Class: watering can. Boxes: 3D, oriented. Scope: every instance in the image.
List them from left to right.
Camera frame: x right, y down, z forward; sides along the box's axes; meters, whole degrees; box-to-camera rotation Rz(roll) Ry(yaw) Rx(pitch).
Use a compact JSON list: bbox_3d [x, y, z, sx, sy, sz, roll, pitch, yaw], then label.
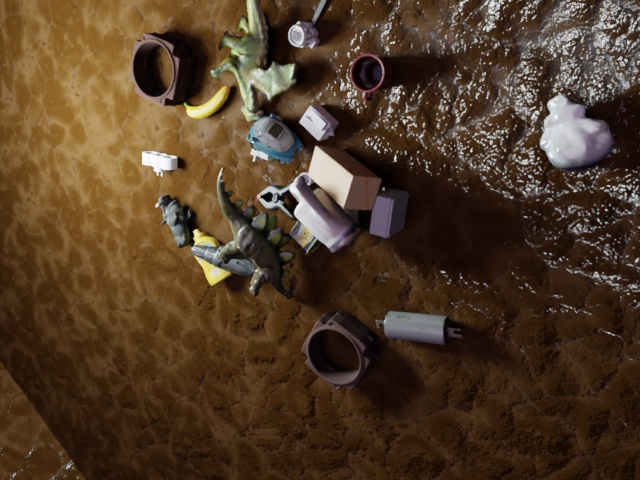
[{"bbox_3d":[0.004,-0.066,1.314,0.224,0.347,0.104,44,88,0],"label":"watering can"}]

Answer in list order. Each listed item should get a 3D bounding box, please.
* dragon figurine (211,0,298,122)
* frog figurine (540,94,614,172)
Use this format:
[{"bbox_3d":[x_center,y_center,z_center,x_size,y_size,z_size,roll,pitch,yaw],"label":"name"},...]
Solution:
[{"bbox_3d":[-0.157,-0.508,1.431,0.243,0.124,0.402,36,126,7],"label":"dragon figurine"},{"bbox_3d":[0.540,-0.231,1.097,0.137,0.124,0.158,-4,115,50],"label":"frog figurine"}]
